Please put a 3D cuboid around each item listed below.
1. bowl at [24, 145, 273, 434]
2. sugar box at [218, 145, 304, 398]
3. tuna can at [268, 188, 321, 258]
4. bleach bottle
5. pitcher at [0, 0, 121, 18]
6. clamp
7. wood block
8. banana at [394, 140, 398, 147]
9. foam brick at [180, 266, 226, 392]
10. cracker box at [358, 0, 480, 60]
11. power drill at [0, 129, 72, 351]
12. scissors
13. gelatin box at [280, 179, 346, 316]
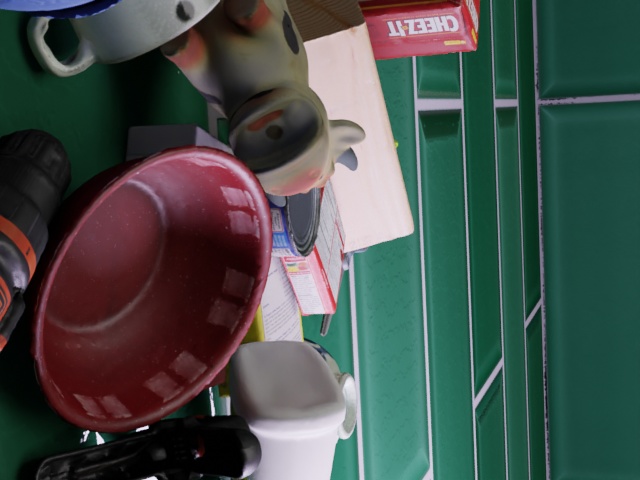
[{"bbox_3d":[-0.099,0.019,0.566,0.161,0.055,0.162,-30,134,-38],"label":"bowl"},{"bbox_3d":[-0.051,0.018,0.786,0.093,0.048,0.176,-35,119,-70],"label":"sugar box"},{"bbox_3d":[-0.026,-0.031,0.731,0.086,0.034,0.086,0,90,-75],"label":"tuna can"},{"bbox_3d":[-0.032,0.201,0.738,0.103,0.068,0.251,-122,-146,-63],"label":"bleach bottle"},{"bbox_3d":[-0.122,-0.230,0.444,0.144,0.149,0.243,29,56,-47],"label":"pitcher"},{"bbox_3d":[-0.074,0.119,0.607,0.171,0.120,0.039,2,84,-76],"label":"clamp"},{"bbox_3d":[0.008,-0.095,0.856,0.091,0.090,0.206,-105,178,-49],"label":"wood block"},{"bbox_3d":[0.039,-0.103,1.036,0.069,0.037,0.197,46,5,-1],"label":"banana"},{"bbox_3d":[-0.091,0.052,0.655,0.053,0.051,0.078,4,86,-73],"label":"foam brick"},{"bbox_3d":[0.059,-0.266,0.942,0.072,0.164,0.213,53,39,-57],"label":"cracker box"},{"bbox_3d":[-0.167,-0.035,0.417,0.184,0.057,0.187,-75,155,-45],"label":"power drill"},{"bbox_3d":[0.028,0.023,1.073,0.096,0.016,0.201,60,34,-56],"label":"scissors"},{"bbox_3d":[-0.005,0.001,0.812,0.089,0.030,0.073,-81,161,-44],"label":"gelatin box"}]
